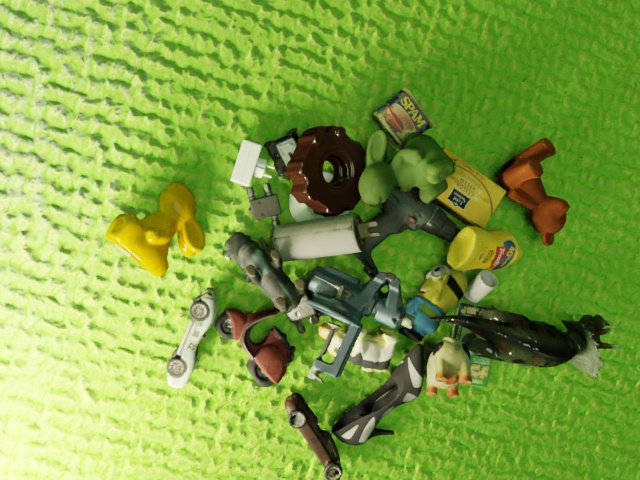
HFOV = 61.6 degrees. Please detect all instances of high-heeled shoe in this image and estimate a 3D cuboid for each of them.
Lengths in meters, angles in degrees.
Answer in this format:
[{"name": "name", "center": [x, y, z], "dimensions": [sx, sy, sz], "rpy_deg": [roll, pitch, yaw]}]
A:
[{"name": "high-heeled shoe", "center": [0.120, 0.316, 1.116], "dimensions": [0.145, 0.086, 0.248], "rpy_deg": [13, 101, -18]}]

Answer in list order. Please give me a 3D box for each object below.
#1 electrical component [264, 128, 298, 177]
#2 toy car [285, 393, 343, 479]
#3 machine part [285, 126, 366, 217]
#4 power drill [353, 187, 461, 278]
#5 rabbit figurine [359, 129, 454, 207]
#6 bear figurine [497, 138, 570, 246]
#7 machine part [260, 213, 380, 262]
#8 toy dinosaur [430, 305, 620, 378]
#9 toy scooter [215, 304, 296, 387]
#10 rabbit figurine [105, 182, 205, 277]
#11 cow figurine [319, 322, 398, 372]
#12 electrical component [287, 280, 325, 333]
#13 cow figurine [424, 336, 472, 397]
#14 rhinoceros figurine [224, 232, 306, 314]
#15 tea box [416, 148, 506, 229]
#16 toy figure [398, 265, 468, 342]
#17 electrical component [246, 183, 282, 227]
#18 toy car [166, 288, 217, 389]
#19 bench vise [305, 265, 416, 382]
[{"name": "electrical component", "center": [-0.054, -0.156, 1.077], "dimensions": [0.075, 0.048, 0.119], "rpy_deg": [-31, 99, -7]}, {"name": "toy car", "center": [-0.007, 0.401, 1.100], "dimensions": [0.053, 0.089, 0.202], "rpy_deg": [-34, 98, -3]}, {"name": "machine part", "center": [0.019, -0.134, 1.053], "dimensions": [0.179, 0.056, 0.179], "rpy_deg": [-3, 95, -37]}, {"name": "power drill", "center": [0.158, -0.015, 1.111], "dimensions": [0.232, 0.086, 0.207], "rpy_deg": [44, 89, -9]}, {"name": "rabbit figurine", "center": [0.146, -0.136, 1.027], "dimensions": [0.170, 0.121, 0.159], "rpy_deg": [-26, 75, -8]}, {"name": "bear figurine", "center": [0.474, -0.095, 1.142], "dimensions": [0.196, 0.132, 0.120], "rpy_deg": [48, 58, -4]}, {"name": "machine part", "center": [-0.002, -0.003, 1.048], "dimensions": [0.243, 0.079, 0.079], "rpy_deg": [-9, 96, 18]}, {"name": "toy dinosaur", "center": [0.435, 0.208, 1.100], "dimensions": [0.405, 0.192, 0.131], "rpy_deg": [7, 85, -29]}, {"name": "toy scooter", "center": [-0.110, 0.194, 1.078], "dimensions": [0.135, 0.075, 0.183], "rpy_deg": [-37, 95, -10]}, {"name": "rabbit figurine", "center": [-0.291, -0.027, 1.012], "dimensions": [0.162, 0.122, 0.173], "rpy_deg": [38, 68, -14]}, {"name": "cow figurine", "center": [0.073, 0.222, 1.118], "dimensions": [0.167, 0.068, 0.098], "rpy_deg": [9, 98, -10]}, {"name": "electrical component", "center": [-0.032, 0.132, 1.104], "dimensions": [0.078, 0.045, 0.102], "rpy_deg": [-29, 97, 21]}, {"name": "cow figurine", "center": [0.253, 0.252, 1.098], "dimensions": [0.086, 0.194, 0.127], "rpy_deg": [7, 62, 4]}, {"name": "rhinoceros figurine", "center": [-0.108, 0.059, 1.048], "dimensions": [0.190, 0.112, 0.073], "rpy_deg": [45, 76, 4]}, {"name": "tea box", "center": [0.292, -0.108, 1.135], "dimensions": [0.169, 0.068, 0.098], "rpy_deg": [31, 87, -12]}, {"name": "toy figure", "center": [0.240, 0.133, 1.136], "dimensions": [0.089, 0.082, 0.180], "rpy_deg": [38, 79, -29]}, {"name": "electrical component", "center": [-0.113, -0.066, 1.085], "dimensions": [0.063, 0.021, 0.094], "rpy_deg": [-16, 97, -9]}, {"name": "toy car", "center": [-0.247, 0.189, 1.050], "dimensions": [0.056, 0.073, 0.201], "rpy_deg": [23, 89, -8]}, {"name": "bench vise", "center": [0.057, 0.164, 1.027], "dimensions": [0.224, 0.129, 0.240], "rpy_deg": [26, 80, -1]}]
